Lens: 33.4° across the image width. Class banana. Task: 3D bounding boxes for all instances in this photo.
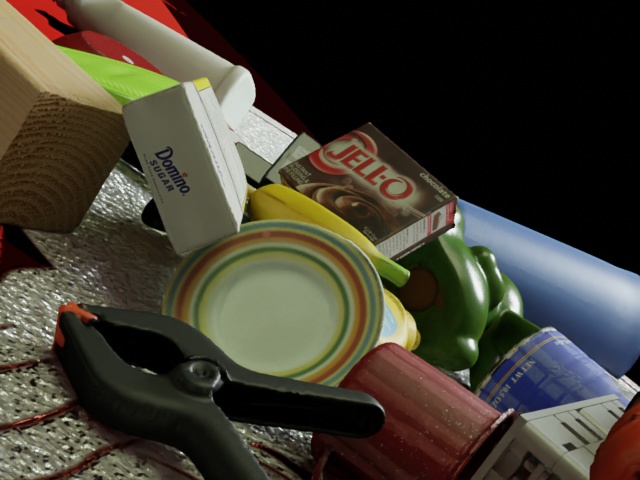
[{"bbox_3d":[-0.015,-0.009,0.748,0.069,0.037,0.198,42,-6,-31],"label":"banana"}]

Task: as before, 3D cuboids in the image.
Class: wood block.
[{"bbox_3d":[-0.225,-0.103,0.690,0.206,0.091,0.090,41,15,28],"label":"wood block"}]

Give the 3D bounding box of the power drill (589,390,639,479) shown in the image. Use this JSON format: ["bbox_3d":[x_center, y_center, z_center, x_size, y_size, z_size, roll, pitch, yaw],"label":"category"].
[{"bbox_3d":[0.108,0.134,0.439,0.057,0.188,0.184,38,16,21],"label":"power drill"}]

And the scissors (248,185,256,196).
[{"bbox_3d":[-0.120,-0.065,0.948,0.201,0.016,0.096,33,15,-7],"label":"scissors"}]

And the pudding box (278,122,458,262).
[{"bbox_3d":[0.036,-0.032,0.816,0.114,0.090,0.039,46,-25,33],"label":"pudding box"}]

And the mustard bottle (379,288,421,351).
[{"bbox_3d":[0.007,0.054,0.749,0.191,0.058,0.096,19,22,-45],"label":"mustard bottle"}]

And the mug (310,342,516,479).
[{"bbox_3d":[0.042,0.116,0.585,0.082,0.093,0.117,34,50,21],"label":"mug"}]

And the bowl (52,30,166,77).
[{"bbox_3d":[-0.192,-0.145,0.984,0.162,0.055,0.162,32,14,-9],"label":"bowl"}]

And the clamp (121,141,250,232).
[{"bbox_3d":[-0.071,-0.020,0.868,0.209,0.036,0.165,24,15,-33],"label":"clamp"}]

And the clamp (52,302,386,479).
[{"bbox_3d":[-0.052,0.077,0.528,0.172,0.039,0.120,33,26,20],"label":"clamp"}]

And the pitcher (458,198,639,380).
[{"bbox_3d":[0.200,0.058,1.060,0.242,0.145,0.149,24,4,-21],"label":"pitcher"}]

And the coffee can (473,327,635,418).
[{"bbox_3d":[0.186,0.144,0.752,0.140,0.103,0.102,42,16,30],"label":"coffee can"}]

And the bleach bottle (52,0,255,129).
[{"bbox_3d":[-0.191,-0.213,1.174,0.251,0.068,0.102,34,-7,9],"label":"bleach bottle"}]

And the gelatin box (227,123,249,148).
[{"bbox_3d":[-0.117,-0.106,1.069,0.073,0.030,0.089,23,15,-34],"label":"gelatin box"}]

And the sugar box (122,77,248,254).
[{"bbox_3d":[-0.082,-0.053,0.683,0.176,0.048,0.093,-87,157,-80],"label":"sugar box"}]
